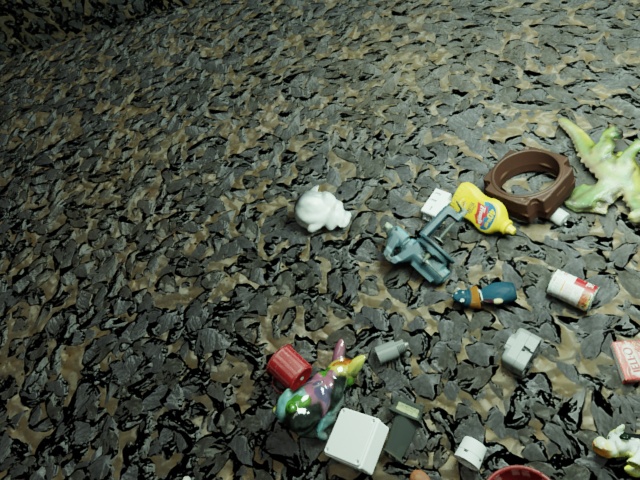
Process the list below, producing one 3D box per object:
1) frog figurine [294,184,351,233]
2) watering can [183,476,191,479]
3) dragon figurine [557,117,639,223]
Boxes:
[{"bbox_3d":[0.005,-0.077,1.532,0.161,0.122,0.136,39,106,25],"label":"frog figurine"},{"bbox_3d":[-0.223,0.671,1.060,0.224,0.102,0.356,-8,54,9],"label":"watering can"},{"bbox_3d":[0.753,-0.181,1.405,0.243,0.120,0.417,-42,46,-5],"label":"dragon figurine"}]
